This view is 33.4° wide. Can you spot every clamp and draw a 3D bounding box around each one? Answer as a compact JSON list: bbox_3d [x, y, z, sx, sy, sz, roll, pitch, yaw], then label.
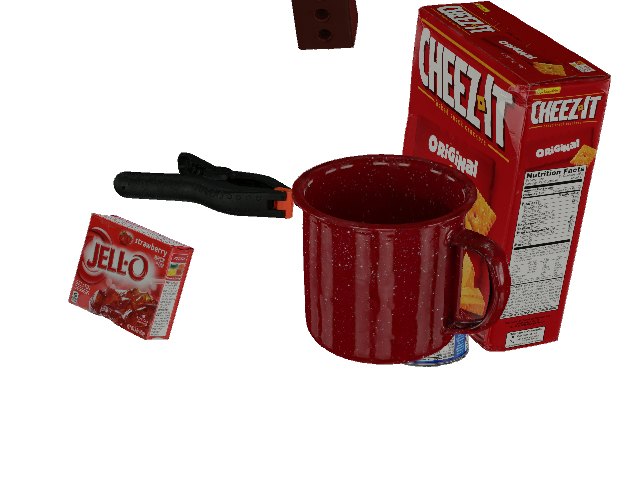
[{"bbox_3d":[-0.108,-0.049,1.019,0.172,0.039,0.120,14,27,34],"label":"clamp"}]

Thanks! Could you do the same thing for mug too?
[{"bbox_3d":[0.042,0.013,0.544,0.117,0.081,0.093,15,30,29],"label":"mug"}]

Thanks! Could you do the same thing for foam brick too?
[{"bbox_3d":[0.003,-0.217,0.960,0.053,0.051,0.078,-1,-43,9],"label":"foam brick"}]

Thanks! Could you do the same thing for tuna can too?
[{"bbox_3d":[0.096,0.085,0.994,0.086,0.034,0.086,-1,18,0],"label":"tuna can"}]

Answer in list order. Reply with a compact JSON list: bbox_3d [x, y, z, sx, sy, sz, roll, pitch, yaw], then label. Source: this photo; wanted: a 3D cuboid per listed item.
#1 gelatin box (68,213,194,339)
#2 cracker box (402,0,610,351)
[{"bbox_3d":[-0.145,0.026,0.806,0.089,0.073,0.030,21,8,32],"label":"gelatin box"},{"bbox_3d":[0.123,-0.049,0.795,0.072,0.214,0.164,-9,32,-21],"label":"cracker box"}]
